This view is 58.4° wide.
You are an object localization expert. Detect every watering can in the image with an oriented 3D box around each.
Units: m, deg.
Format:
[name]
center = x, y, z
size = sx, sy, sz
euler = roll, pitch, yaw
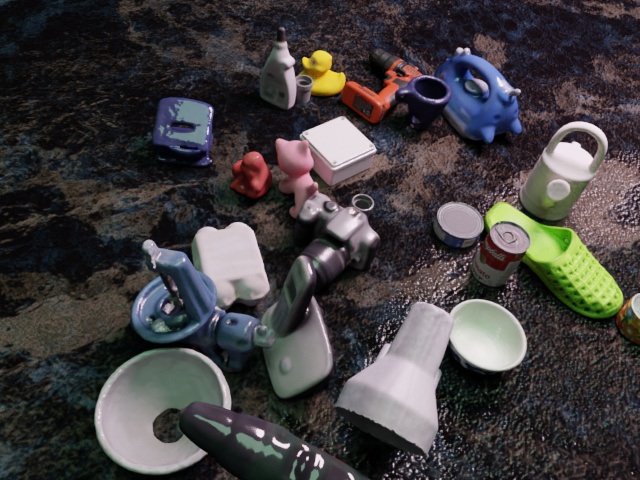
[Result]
[watering can]
center = 0.449, -0.127, 1.046
size = 0.101, 0.194, 0.173
euler = 10, 52, -1

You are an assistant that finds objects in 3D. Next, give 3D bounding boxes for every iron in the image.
[iron]
center = 0.326, -0.328, 1.216
size = 0.119, 0.141, 0.257
euler = -20, 58, -22

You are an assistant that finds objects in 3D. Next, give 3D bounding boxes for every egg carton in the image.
[egg carton]
center = -0.144, 0.040, 0.903
size = 0.107, 0.069, 0.150
euler = -10, 55, -16

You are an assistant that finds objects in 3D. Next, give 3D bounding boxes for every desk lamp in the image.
[desk lamp]
center = 0.101, 0.186, 0.736
size = 0.117, 0.213, 0.203
euler = 25, 53, 11

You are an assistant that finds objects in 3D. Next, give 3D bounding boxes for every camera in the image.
[camera]
center = 0.009, 0.003, 0.936
size = 0.143, 0.101, 0.137
euler = 34, 55, 17

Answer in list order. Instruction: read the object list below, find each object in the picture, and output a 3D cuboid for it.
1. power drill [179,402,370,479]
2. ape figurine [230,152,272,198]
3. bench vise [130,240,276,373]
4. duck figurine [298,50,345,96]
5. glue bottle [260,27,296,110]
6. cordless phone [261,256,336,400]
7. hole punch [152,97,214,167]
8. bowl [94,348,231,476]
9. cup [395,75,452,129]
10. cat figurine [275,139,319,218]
[power drill]
center = -0.050, 0.274, 0.648
size = 0.229, 0.208, 0.076
euler = 20, 52, 7
[ape figurine]
center = -0.120, -0.121, 1.017
size = 0.076, 0.092, 0.077
euler = -11, 55, -16
[bench vise]
center = -0.161, 0.080, 0.774
size = 0.207, 0.220, 0.121
euler = 3, 52, -6
[duck figurine]
center = 0.005, -0.364, 1.229
size = 0.104, 0.086, 0.077
euler = 8, 52, -2
[glue bottle]
center = -0.081, -0.347, 1.148
size = 0.078, 0.173, 0.037
euler = 29, 54, 14
[cordless phone]
center = -0.027, 0.120, 0.785
size = 0.094, 0.185, 0.147
euler = -11, 55, -16
[hole punch]
center = -0.250, -0.199, 1.059
size = 0.108, 0.091, 0.101
euler = 6, 52, -4
[bowl]
center = -0.199, 0.229, 0.744
size = 0.167, 0.075, 0.167
euler = 4, 52, -5
[cup]
center = 0.205, -0.279, 1.189
size = 0.118, 0.095, 0.091
euler = -6, 54, -13
[cat figurine]
center = -0.035, -0.121, 1.014
size = 0.067, 0.118, 0.127
euler = -16, 56, -20
